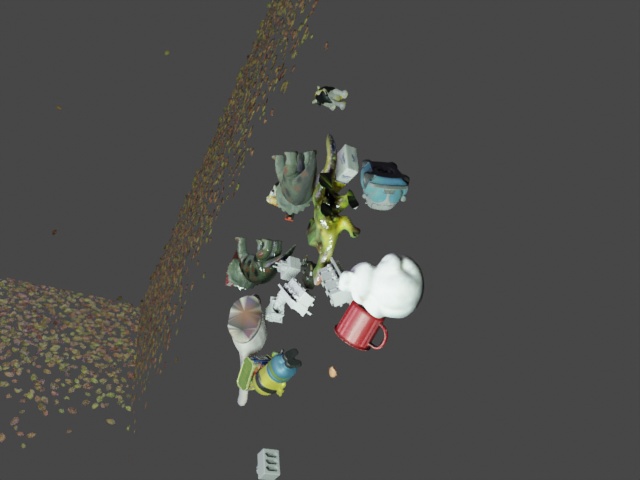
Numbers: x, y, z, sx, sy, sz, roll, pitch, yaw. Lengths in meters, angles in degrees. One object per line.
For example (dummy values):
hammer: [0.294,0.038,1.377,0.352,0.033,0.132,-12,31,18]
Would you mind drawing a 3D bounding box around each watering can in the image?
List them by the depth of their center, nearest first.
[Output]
watering can: [-0.227,0.321,1.619,0.219,0.104,0.356,85,-171,-58]

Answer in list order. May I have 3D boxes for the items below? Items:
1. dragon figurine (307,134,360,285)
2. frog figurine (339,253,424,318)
dragon figurine: [0.004,-0.073,1.446,0.238,0.122,0.419,132,143,-52]
frog figurine: [0.125,0.088,1.042,0.135,0.159,0.125,-64,28,18]
